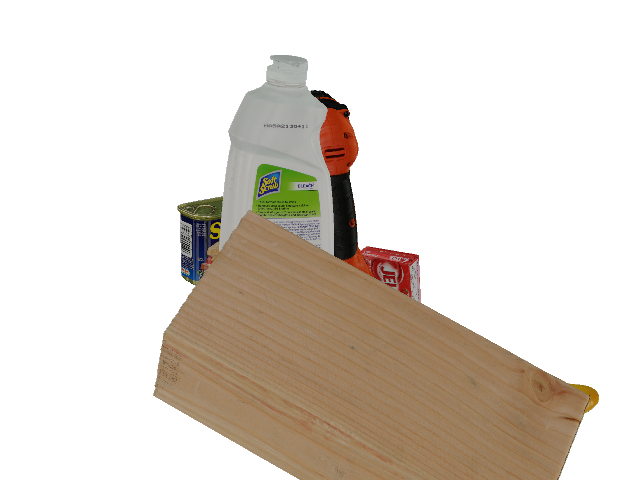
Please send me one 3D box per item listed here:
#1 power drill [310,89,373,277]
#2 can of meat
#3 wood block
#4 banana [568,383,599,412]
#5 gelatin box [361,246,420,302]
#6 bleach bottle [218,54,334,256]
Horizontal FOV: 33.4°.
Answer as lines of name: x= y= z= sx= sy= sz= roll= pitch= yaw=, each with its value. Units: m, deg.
power drill: x=0.010 y=-0.048 z=1.063 sx=0.057 sy=0.187 sz=0.184 roll=-9 pitch=21 yaw=-1
can of meat: x=-0.110 y=-0.001 z=1.205 sx=0.101 sy=0.084 sz=0.058 roll=-12 pitch=23 yaw=-38
wood block: x=0.023 y=0.084 z=0.577 sx=0.206 sy=0.090 sz=0.090 roll=28 pitch=-32 yaw=5
banana: x=0.126 y=0.128 z=0.861 sx=0.198 sy=0.037 sz=0.069 roll=5 pitch=26 yaw=8
gelatin box: x=0.086 y=0.055 z=1.332 sx=0.073 sy=0.089 sz=0.030 roll=11 pitch=32 yaw=28
bleach bottle: x=-0.028 y=-0.021 z=0.852 sx=0.102 sy=0.251 sz=0.068 roll=-3 pitch=21 yaw=-25
